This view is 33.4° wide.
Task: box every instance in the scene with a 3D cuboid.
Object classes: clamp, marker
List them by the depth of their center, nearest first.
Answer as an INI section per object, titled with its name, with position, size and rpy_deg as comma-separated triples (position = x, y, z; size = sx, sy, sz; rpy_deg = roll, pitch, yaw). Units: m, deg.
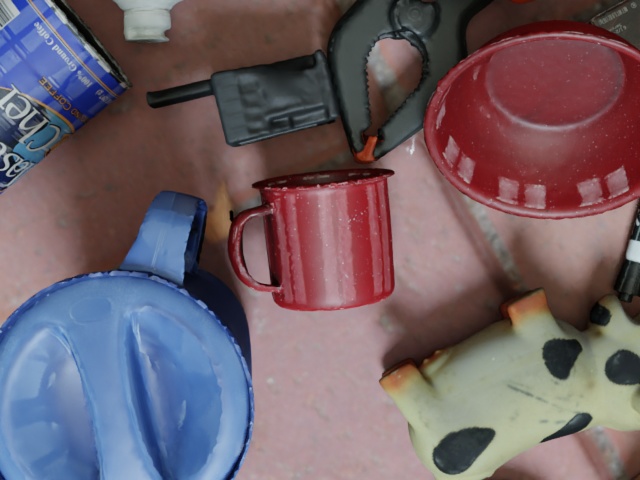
[clamp]
position = 0.053, -0.155, 0.710
size = 0.164, 0.036, 0.210
rpy_deg = 26, 89, -1
[marker]
position = 0.226, -0.016, 0.729
size = 0.020, 0.020, 0.121
rpy_deg = 16, 93, -2

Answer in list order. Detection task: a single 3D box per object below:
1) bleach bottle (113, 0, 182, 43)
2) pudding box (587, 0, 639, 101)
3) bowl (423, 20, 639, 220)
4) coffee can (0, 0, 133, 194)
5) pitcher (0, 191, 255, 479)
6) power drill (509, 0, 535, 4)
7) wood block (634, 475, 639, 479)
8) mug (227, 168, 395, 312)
[bleach bottle]
position = -0.126, -0.255, 0.690
size = 0.102, 0.068, 0.251
rpy_deg = -2, 96, 1
[pudding box]
position = 0.244, -0.132, 0.713
size = 0.113, 0.039, 0.090
rpy_deg = -28, 94, 1
[bowl]
position = 0.149, -0.085, 0.681
size = 0.162, 0.162, 0.055
rpy_deg = 13, 51, -2
[coffee can]
position = -0.206, -0.093, 0.678
size = 0.140, 0.103, 0.103
rpy_deg = -39, 93, 1
[pitcher]
position = -0.096, 0.064, 0.618
size = 0.149, 0.243, 0.145
rpy_deg = -31, 93, 1
[power drill]
position = 0.111, -0.253, 0.641
size = 0.184, 0.057, 0.187
rpy_deg = 22, 72, -28
[wood block]
position = 0.309, 0.151, 0.705
size = 0.206, 0.091, 0.090
rpy_deg = -40, 93, 2
[mug]
position = -0.005, 0.001, 0.688
size = 0.117, 0.093, 0.081
rpy_deg = -11, 100, -30
